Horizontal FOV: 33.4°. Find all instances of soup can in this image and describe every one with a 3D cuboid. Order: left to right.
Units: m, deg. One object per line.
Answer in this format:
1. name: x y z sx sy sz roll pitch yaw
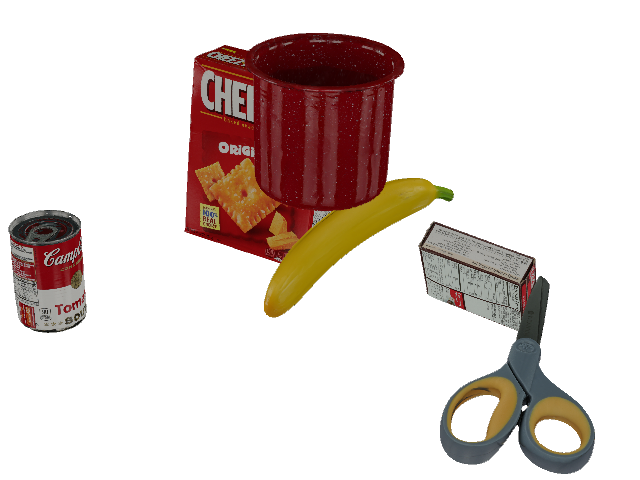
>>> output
1. soup can: -0.266 0.031 1.043 0.068 0.102 0.068 2 28 -1

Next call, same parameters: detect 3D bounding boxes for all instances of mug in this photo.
1. mug: 0.006 -0.075 0.646 0.093 0.081 0.117 15 32 21

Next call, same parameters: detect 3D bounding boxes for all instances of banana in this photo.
1. banana: 0.025 -0.001 0.921 0.198 0.037 0.069 -32 -47 4

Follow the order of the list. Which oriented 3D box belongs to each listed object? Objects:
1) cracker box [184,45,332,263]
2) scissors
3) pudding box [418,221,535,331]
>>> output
1. cracker box: -0.063 -0.090 1.182 0.164 0.214 0.072 18 29 22
2. scissors: 0.143 0.082 0.665 0.096 0.016 0.201 19 35 27
3. pudding box: 0.157 0.036 1.057 0.114 0.039 0.090 20 -30 24
